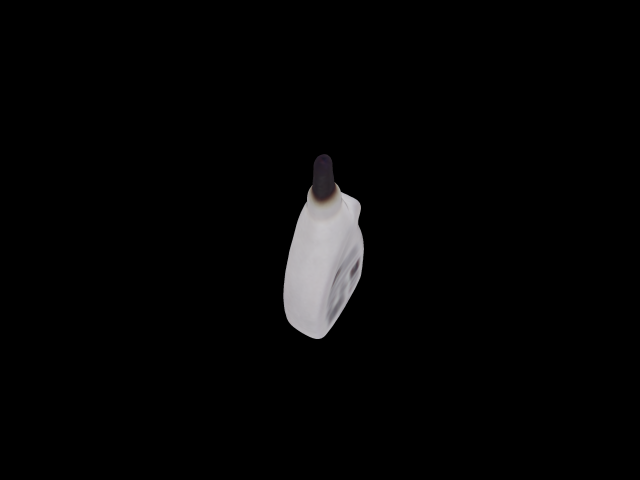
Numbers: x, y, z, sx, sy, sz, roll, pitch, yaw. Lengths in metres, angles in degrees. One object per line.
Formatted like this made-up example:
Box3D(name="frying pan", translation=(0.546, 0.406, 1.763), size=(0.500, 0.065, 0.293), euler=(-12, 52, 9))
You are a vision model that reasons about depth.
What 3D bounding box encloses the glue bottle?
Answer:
Box3D(name="glue bottle", translation=(0.004, 0.001, 0.400), size=(0.037, 0.173, 0.078), euler=(26, 60, 17))
